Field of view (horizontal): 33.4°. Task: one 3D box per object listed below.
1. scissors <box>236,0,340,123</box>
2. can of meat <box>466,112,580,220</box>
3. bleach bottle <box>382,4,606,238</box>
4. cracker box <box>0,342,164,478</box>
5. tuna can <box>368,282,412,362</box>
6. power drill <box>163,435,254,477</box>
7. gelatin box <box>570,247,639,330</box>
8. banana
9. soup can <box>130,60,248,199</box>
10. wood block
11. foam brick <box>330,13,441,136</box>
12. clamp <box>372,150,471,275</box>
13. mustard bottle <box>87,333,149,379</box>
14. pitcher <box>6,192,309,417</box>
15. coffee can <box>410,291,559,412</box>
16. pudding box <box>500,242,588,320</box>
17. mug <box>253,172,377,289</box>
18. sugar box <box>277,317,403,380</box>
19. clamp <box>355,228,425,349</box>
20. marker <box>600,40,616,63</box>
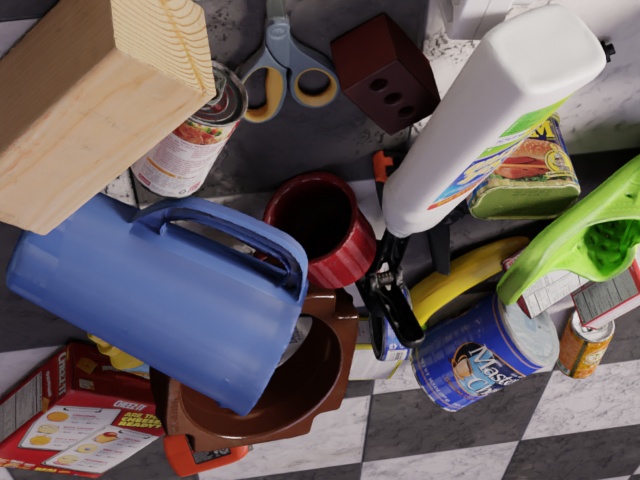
[{"bbox_3d":[-0.016,-0.157,0.813,0.096,0.016,0.202,0,147,-18],"label":"scissors"},{"bbox_3d":[0.172,-0.065,0.946,0.102,0.084,0.057,-1,147,-13],"label":"can of meat"},{"bbox_3d":[0.119,-0.077,0.856,0.102,0.068,0.251,-26,163,-32],"label":"bleach bottle"},{"bbox_3d":[-0.279,0.206,1.263,0.163,0.072,0.214,19,137,-39],"label":"cracker box"},{"bbox_3d":[0.076,0.089,1.162,0.033,0.086,0.086,-3,147,-8],"label":"tuna can"},{"bbox_3d":[-0.106,0.219,1.272,0.185,0.057,0.187,-24,180,27],"label":"power drill"},{"bbox_3d":[0.317,0.047,1.172,0.030,0.073,0.089,13,141,-39],"label":"gelatin box"},{"bbox_3d":[0.144,0.048,1.167,0.069,0.037,0.198,-11,158,-43],"label":"banana"},{"bbox_3d":[-0.107,-0.087,0.849,0.068,0.068,0.102,7,145,-25],"label":"soup can"},{"bbox_3d":[-0.181,-0.099,0.788,0.206,0.091,0.090,-34,142,32],"label":"wood block"},{"bbox_3d":[0.053,-0.130,0.841,0.053,0.051,0.078,-26,144,24],"label":"foam brick"},{"bbox_3d":[0.118,-0.029,1.033,0.209,0.036,0.165,20,139,-35],"label":"clamp"},{"bbox_3d":[-0.171,0.123,1.170,0.096,0.058,0.191,-21,148,40],"label":"mustard bottle"},{"bbox_3d":[-0.136,0.036,0.922,0.242,0.149,0.145,26,167,-7],"label":"pitcher"},{"bbox_3d":[0.189,0.125,1.234,0.102,0.103,0.141,22,137,-40],"label":"coffee can"},{"bbox_3d":[0.251,0.025,1.125,0.113,0.039,0.090,-32,147,1],"label":"pudding box"},{"bbox_3d":[-0.007,0.001,0.994,0.117,0.093,0.081,-30,150,8],"label":"mug"},{"bbox_3d":[0.008,0.127,1.242,0.176,0.048,0.093,4,145,-14],"label":"sugar box"},{"bbox_3d":[0.064,0.030,1.054,0.039,0.120,0.172,-2,-170,-15],"label":"clamp"},{"bbox_3d":[0.188,-0.138,0.897,0.121,0.020,0.020,-20,147,16],"label":"marker"}]
